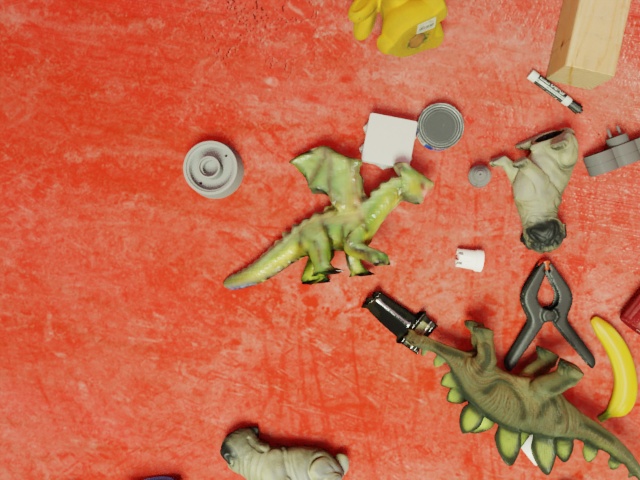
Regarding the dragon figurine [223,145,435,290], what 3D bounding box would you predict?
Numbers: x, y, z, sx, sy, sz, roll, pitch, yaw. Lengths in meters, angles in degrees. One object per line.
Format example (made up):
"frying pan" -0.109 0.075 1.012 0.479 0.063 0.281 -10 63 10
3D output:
"dragon figurine" 0.003 -0.047 0.930 0.409 0.245 0.121 -8 -10 12
